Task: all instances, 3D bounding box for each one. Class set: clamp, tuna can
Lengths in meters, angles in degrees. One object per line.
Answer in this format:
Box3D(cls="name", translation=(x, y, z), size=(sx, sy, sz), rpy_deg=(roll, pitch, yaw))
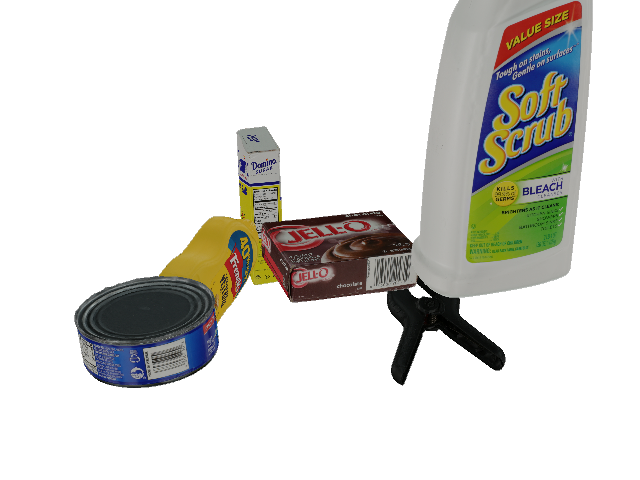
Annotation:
Box3D(cls="clamp", translation=(0.127, 0.083, 1.144), size=(0.120, 0.171, 0.039), rpy_deg=(3, -44, -8))
Box3D(cls="tuna can", translation=(-0.106, 0.055, 0.658), size=(0.086, 0.034, 0.086), rpy_deg=(-4, 24, 2))

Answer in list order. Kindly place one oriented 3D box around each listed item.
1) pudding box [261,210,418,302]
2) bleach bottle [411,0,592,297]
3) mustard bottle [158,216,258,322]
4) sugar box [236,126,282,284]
Box3D(cls="pudding box", translation=(0.015, 0.011, 0.893), size=(0.113, 0.039, 0.090), rpy_deg=(-5, 26, -17))
Box3D(cls="bleach bottle", translation=(0.108, -0.093, 0.628), size=(0.102, 0.251, 0.068), rpy_deg=(-9, 29, -13))
Box3D(cls="mustard bottle", translation=(-0.109, 0.030, 1.088), size=(0.058, 0.096, 0.191), rpy_deg=(9, 32, 16))
Box3D(cls="sugar box", translation=(-0.075, -0.044, 1.325), size=(0.048, 0.176, 0.093), rpy_deg=(-9, 25, -11))
